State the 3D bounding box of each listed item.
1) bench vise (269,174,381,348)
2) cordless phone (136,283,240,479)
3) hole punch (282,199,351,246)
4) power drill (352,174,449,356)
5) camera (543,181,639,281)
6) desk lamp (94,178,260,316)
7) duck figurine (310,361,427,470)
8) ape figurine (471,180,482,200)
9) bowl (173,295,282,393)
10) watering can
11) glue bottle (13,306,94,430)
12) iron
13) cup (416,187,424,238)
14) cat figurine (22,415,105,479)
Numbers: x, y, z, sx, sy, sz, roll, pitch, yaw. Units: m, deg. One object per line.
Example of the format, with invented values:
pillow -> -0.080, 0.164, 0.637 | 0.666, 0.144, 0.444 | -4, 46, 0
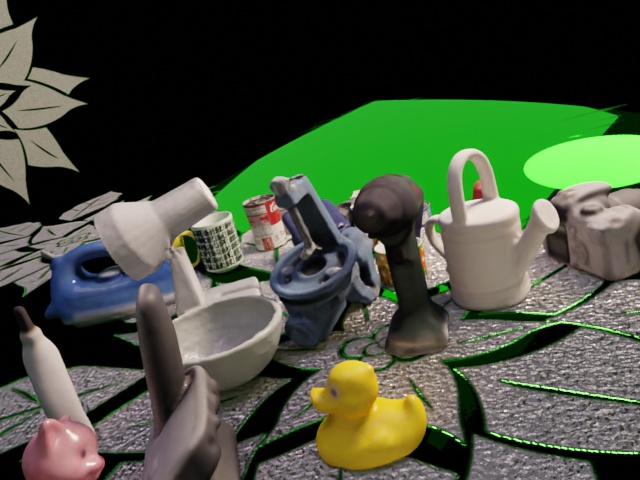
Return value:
bench vise -> -0.004, 0.004, 0.766 | 0.121, 0.220, 0.207 | -9, 19, 18
cordless phone -> -0.141, 0.141, 0.518 | 0.094, 0.185, 0.147 | -18, 18, -11
hole punch -> -0.002, -0.020, 1.049 | 0.109, 0.091, 0.100 | -21, 19, -19
power drill -> 0.093, 0.021, 0.658 | 0.075, 0.209, 0.230 | -9, 19, 16
camera -> 0.380, -0.027, 0.753 | 0.137, 0.101, 0.143 | -18, 18, -10
desk lamp -> -0.218, 0.021, 0.896 | 0.203, 0.214, 0.117 | -17, 18, -6
duck figurine -> 0.040, 0.149, 0.515 | 0.104, 0.086, 0.077 | -12, 18, 9
ape figurine -> 0.269, -0.055, 0.937 | 0.077, 0.092, 0.076 | 1, 24, 40
bowl -> -0.118, 0.135, 0.698 | 0.167, 0.075, 0.167 | -13, 18, 5
watering can -> 0.206, -0.019, 0.713 | 0.172, 0.194, 0.101 | -6, 20, 26
glue bottle -> -0.301, 0.150, 0.636 | 0.037, 0.173, 0.077 | -24, 20, -27
iron -> -0.360, 0.058, 1.013 | 0.258, 0.141, 0.118 | -14, 18, 3
cup -> 0.129, -0.031, 0.974 | 0.118, 0.095, 0.091 | -24, 20, -28
cat figurine -> -0.228, 0.211, 0.487 | 0.067, 0.118, 0.128 | -9, 19, 17
